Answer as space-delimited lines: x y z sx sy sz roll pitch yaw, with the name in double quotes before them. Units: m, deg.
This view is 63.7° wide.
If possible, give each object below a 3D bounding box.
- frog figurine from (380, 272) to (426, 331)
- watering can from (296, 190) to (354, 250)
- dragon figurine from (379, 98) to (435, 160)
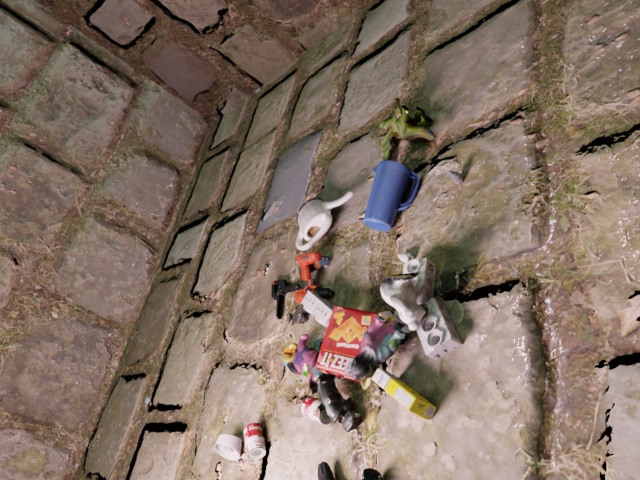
"frog figurine" 0.239 0.178 1.481 0.122 0.137 0.160 -5 87 11
"watering can" 0.007 -0.110 2.178 0.344 0.103 0.229 -49 31 14
"dragon figurine" 0.323 -0.415 2.061 0.238 0.122 0.420 -60 25 30
